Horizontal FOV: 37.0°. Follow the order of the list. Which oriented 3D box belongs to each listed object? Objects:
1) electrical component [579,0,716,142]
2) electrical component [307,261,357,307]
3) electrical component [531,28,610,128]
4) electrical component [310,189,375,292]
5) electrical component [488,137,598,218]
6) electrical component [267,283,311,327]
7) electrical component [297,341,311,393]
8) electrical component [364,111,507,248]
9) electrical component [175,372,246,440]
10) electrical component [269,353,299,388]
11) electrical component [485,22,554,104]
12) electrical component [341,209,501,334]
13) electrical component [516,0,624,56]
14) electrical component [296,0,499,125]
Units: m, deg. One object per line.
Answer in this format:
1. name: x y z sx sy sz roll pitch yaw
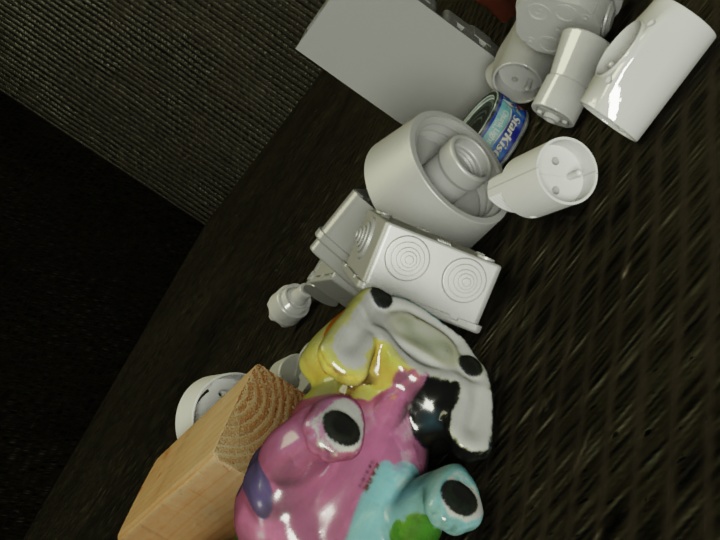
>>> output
1. electrical component: 0.172 -0.125 0.666 0.077 0.044 0.079 -54 11 9
2. electrical component: 0.000 0.000 0.973 0.061 0.061 0.096 -58 13 -12
3. electrical component: 0.153 -0.137 0.783 0.065 0.044 0.044 -62 12 -5
4. electrical component: 0.015 -0.019 0.857 0.057 0.078 0.113 -50 -7 11
5. electrical component: 0.116 -0.057 0.706 0.043 0.043 0.081 -59 12 -16
6. electrical component: -0.076 0.036 1.226 0.062 0.043 0.043 -40 20 46
7. electrical component: -0.027 0.085 0.895 0.066 0.048 0.055 -54 19 8
8. electrical component: 0.064 -0.068 0.802 0.060 0.108 0.108 -38 21 40
9. electrical component: -0.122 0.144 1.000 0.064 0.099 0.099 -26 31 56
10. electrical component: -0.068 0.104 1.019 0.040 0.040 0.078 -61 13 -24
11. electrical component: 0.137 -0.177 0.947 0.079 0.043 0.077 -42 19 50
12. electrical component: 0.041 -0.002 0.730 0.099 0.100 0.048 -131 63 -78
13. electrical component: 0.162 -0.207 0.843 0.080 0.080 0.051 -31 33 64
14. electrical component: 0.048 -0.208 1.036 0.105 0.186 0.060 -51 13 25
